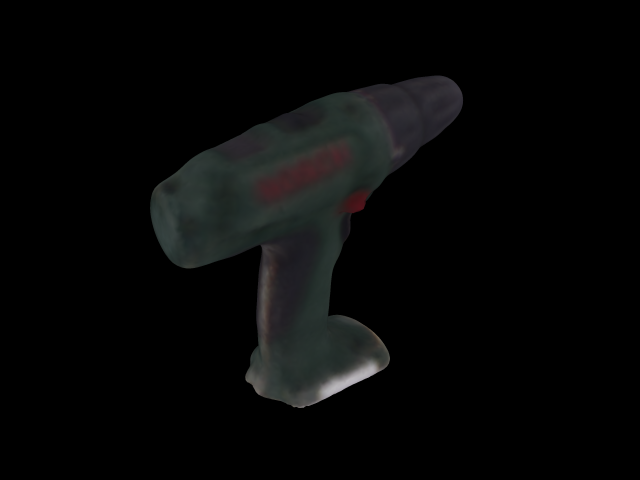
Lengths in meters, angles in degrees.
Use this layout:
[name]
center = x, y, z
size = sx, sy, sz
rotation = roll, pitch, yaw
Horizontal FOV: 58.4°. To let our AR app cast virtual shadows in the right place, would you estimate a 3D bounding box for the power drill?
[power drill]
center = 0.004, 0.001, 0.400
size = 0.230, 0.208, 0.075
rotation = -18, 31, -31
